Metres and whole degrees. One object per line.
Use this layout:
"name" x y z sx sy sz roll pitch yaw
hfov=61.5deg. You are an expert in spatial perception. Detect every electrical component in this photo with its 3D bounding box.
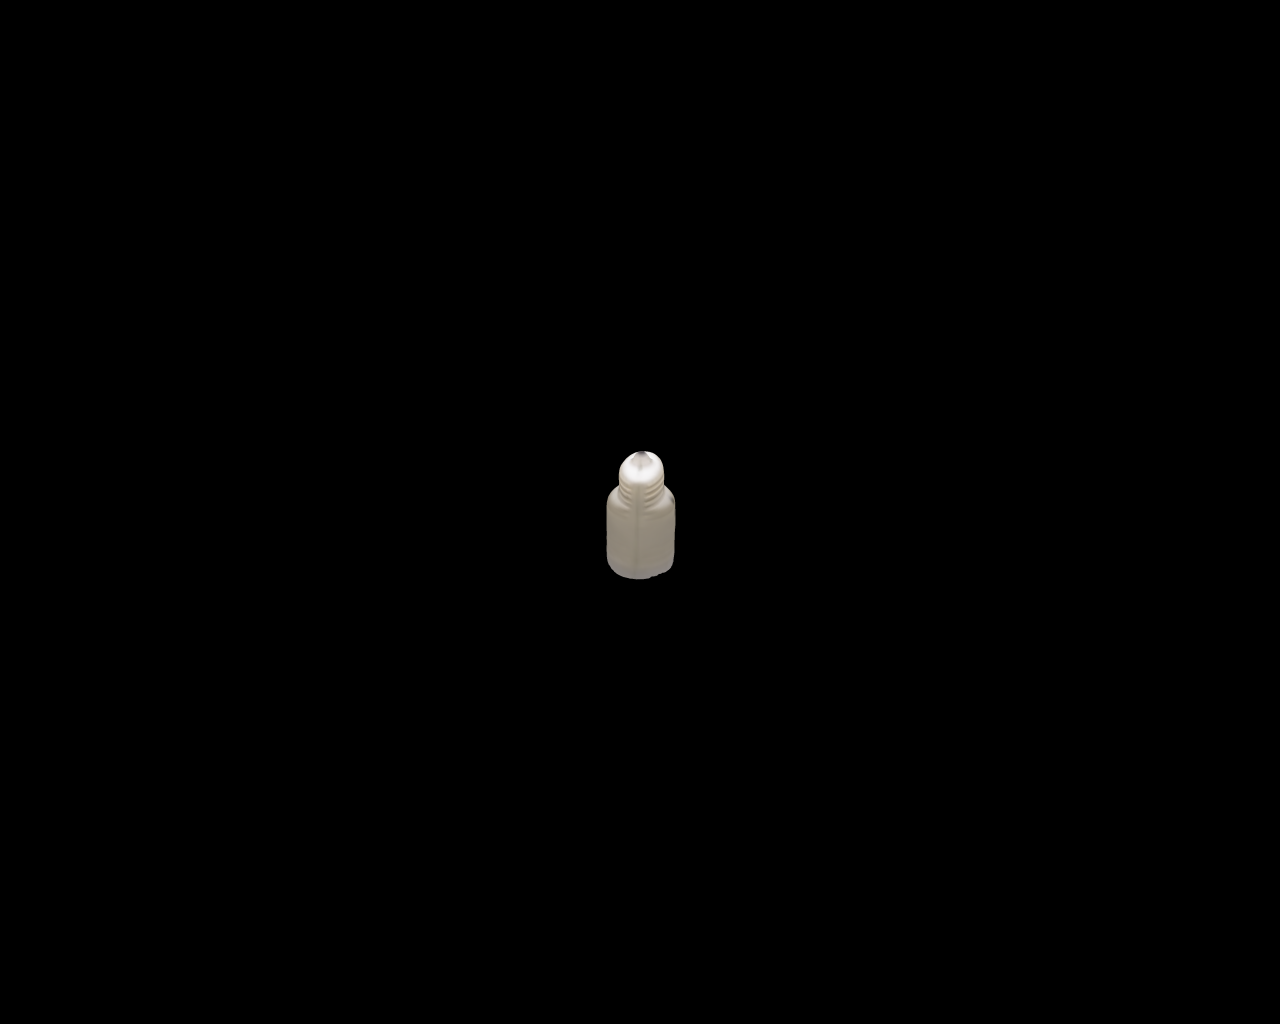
"electrical component" 0.001 -0.003 0.650 0.043 0.080 0.043 0 32 0
